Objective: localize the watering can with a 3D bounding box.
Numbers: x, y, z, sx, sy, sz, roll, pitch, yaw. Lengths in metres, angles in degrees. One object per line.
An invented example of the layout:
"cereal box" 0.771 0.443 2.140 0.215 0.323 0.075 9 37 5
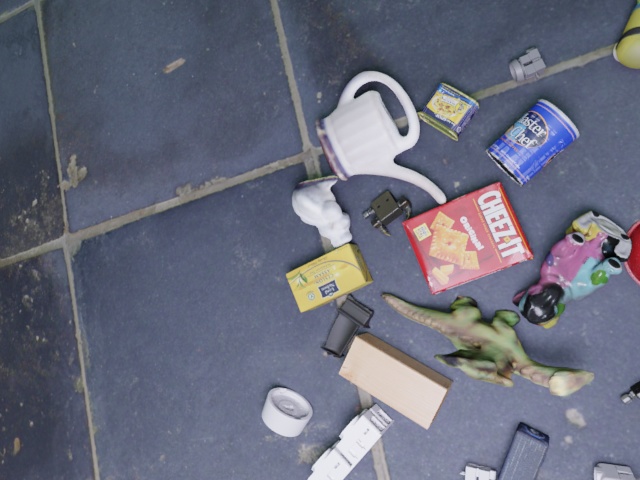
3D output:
"watering can" 0.120 -0.200 1.125 0.223 0.103 0.351 -26 75 19

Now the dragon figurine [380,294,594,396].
"dragon figurine" 0.277 0.188 0.954 0.411 0.243 0.121 15 97 21

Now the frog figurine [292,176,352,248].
"frog figurine" 0.004 -0.058 1.157 0.137 0.123 0.159 -9 91 54
